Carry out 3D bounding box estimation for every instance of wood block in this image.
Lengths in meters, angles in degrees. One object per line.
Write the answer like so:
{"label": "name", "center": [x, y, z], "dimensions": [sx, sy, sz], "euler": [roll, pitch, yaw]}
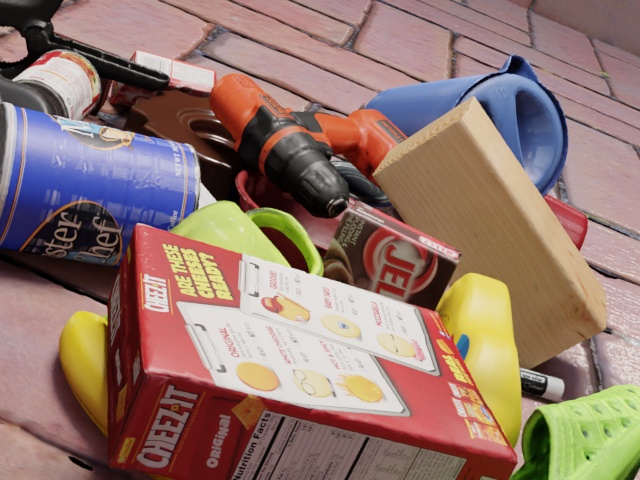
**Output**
{"label": "wood block", "center": [0.145, -0.004, 0.890], "dimensions": [0.206, 0.091, 0.090], "euler": [54, 23, -7]}

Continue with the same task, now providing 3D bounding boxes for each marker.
{"label": "marker", "center": [0.139, 0.106, 0.859], "dimensions": [0.121, 0.020, 0.020], "euler": [17, 24, -13]}

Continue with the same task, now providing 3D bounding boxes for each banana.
{"label": "banana", "center": [-0.108, 0.095, 0.636], "dimensions": [0.069, 0.037, 0.198], "euler": [0, 32, -40]}

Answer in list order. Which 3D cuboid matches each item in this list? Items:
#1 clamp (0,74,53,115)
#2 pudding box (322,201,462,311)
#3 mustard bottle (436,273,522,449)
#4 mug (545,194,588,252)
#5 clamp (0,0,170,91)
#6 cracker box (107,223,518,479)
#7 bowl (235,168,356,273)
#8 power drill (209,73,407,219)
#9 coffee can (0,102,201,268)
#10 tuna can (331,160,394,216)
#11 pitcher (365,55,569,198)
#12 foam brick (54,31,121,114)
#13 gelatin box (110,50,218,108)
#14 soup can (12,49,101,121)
{"label": "clamp", "center": [-0.283, -0.101, 0.863], "dimensions": [0.171, 0.120, 0.039], "euler": [46, -6, 15]}
{"label": "pudding box", "center": [0.042, 0.040, 0.793], "dimensions": [0.090, 0.114, 0.039], "euler": [27, 20, 8]}
{"label": "mustard bottle", "center": [0.104, 0.104, 0.735], "dimensions": [0.058, 0.096, 0.191], "euler": [20, 24, -4]}
{"label": "mug", "center": [0.215, 0.000, 1.078], "dimensions": [0.081, 0.093, 0.117], "euler": [26, 43, -4]}
{"label": "clamp", "center": [-0.258, -0.202, 0.988], "dimensions": [0.210, 0.164, 0.036], "euler": [-9, 25, 3]}
{"label": "cracker box", "center": [-0.014, 0.082, 0.621], "dimensions": [0.213, 0.072, 0.164], "euler": [16, 22, -18]}
{"label": "bowl", "center": [-0.006, 0.001, 0.897], "dimensions": [0.162, 0.055, 0.162], "euler": [22, 19, -8]}
{"label": "power drill", "center": [0.012, -0.077, 0.948], "dimensions": [0.187, 0.057, 0.185], "euler": [6, 34, -47]}
{"label": "coffee can", "center": [-0.170, -0.034, 0.774], "dimensions": [0.140, 0.103, 0.103], "euler": [11, 26, -26]}
{"label": "tuna can", "center": [0.033, -0.045, 1.066], "dimensions": [0.086, 0.034, 0.086], "euler": [16, 26, -9]}
{"label": "pitcher", "center": [0.128, -0.093, 1.087], "dimensions": [0.145, 0.149, 0.243], "euler": [59, -15, -17]}
{"label": "foam brick", "center": [-0.245, -0.167, 1.054], "dimensions": [0.078, 0.051, 0.053], "euler": [20, 23, -7]}
{"label": "gelatin box", "center": [-0.158, -0.154, 1.082], "dimensions": [0.089, 0.073, 0.030], "euler": [11, 67, -27]}
{"label": "soup can", "center": [-0.240, -0.123, 0.946], "dimensions": [0.068, 0.069, 0.102], "euler": [21, 24, -4]}
